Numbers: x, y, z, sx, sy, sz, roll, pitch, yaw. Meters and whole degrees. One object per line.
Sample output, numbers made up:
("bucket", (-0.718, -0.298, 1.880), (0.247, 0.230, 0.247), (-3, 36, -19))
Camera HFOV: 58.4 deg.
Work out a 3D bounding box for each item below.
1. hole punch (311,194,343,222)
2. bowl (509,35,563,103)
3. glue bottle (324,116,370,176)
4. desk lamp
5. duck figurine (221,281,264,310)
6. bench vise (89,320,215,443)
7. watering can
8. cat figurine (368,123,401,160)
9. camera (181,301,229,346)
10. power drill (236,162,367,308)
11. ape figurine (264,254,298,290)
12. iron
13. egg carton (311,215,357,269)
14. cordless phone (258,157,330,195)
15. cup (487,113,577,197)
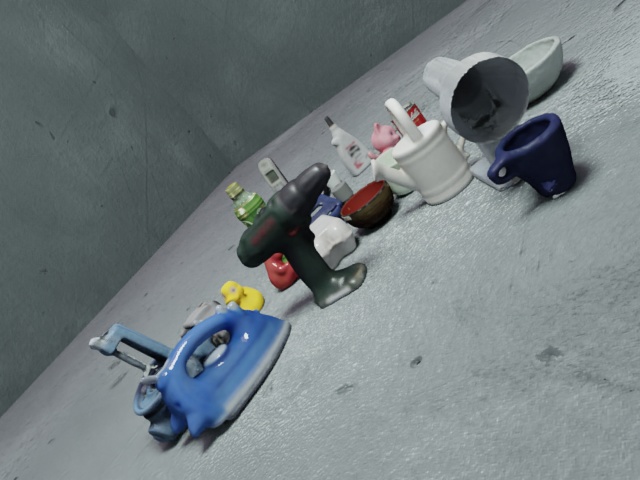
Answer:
("hole punch", (0.000, -0.053, 1.278), (0.109, 0.091, 0.101), (-47, 18, -22))
("bowl", (0.396, -0.308, 1.093), (0.167, 0.075, 0.167), (-36, 17, 13))
("glue bottle", (0.067, -0.256, 1.513), (0.078, 0.173, 0.037), (-46, 18, -18))
("desk lamp", (0.243, -0.183, 0.859), (0.118, 0.214, 0.203), (-39, 17, 5))
("duck figurine", (-0.171, 0.122, 1.214), (0.077, 0.086, 0.104), (-35, 17, 17))
("bench vise", (-0.279, 0.207, 0.993), (0.121, 0.220, 0.207), (-31, 19, 29))
("watering can", (0.168, -0.159, 0.997), (0.173, 0.194, 0.100), (-44, 17, -10))
("cat figurine", (0.148, -0.210, 1.314), (0.067, 0.118, 0.128), (-22, 25, 47))
("camera", (-0.236, 0.197, 1.136), (0.142, 0.101, 0.137), (-22, 25, 47))
("power drill", (-0.020, 0.004, 0.965), (0.229, 0.209, 0.075), (-33, 18, 24))
("ape figurine", (-0.086, 0.051, 1.197), (0.076, 0.092, 0.077), (-42, 17, -4))
("iron", (-0.164, 0.186, 0.933), (0.118, 0.141, 0.259), (-18, 28, 52))
("egg carton", (0.011, 0.004, 1.146), (0.107, 0.069, 0.150), (-43, 17, -10))
("cordless phone", (-0.075, -0.163, 1.564), (0.147, 0.185, 0.094), (-32, 19, 26))
("cup", (0.283, -0.095, 0.752), (0.118, 0.095, 0.091), (-42, 17, -5))
